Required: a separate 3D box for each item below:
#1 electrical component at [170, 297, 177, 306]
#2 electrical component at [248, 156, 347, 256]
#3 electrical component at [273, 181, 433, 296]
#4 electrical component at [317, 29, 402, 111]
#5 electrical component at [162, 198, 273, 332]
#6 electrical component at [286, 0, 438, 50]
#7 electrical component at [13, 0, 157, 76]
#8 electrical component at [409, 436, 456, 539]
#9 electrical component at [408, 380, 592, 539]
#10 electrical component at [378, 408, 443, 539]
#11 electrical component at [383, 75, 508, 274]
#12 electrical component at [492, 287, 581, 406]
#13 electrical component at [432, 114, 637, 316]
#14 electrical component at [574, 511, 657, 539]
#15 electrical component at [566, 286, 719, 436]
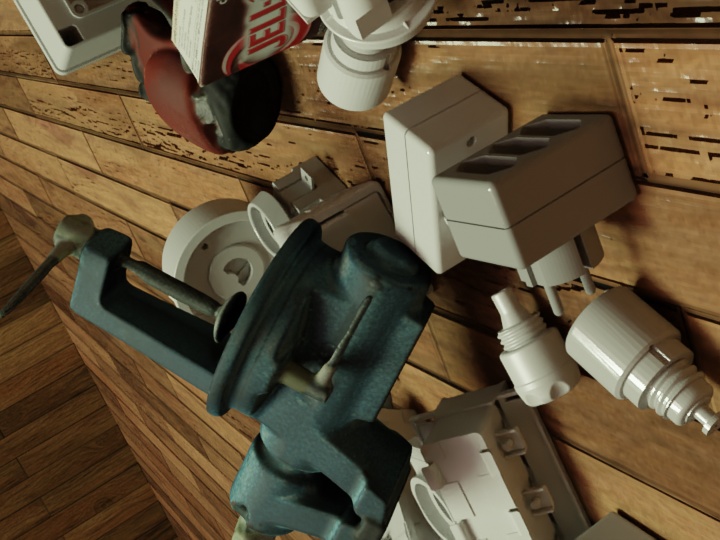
[{"bbox_3d":[-0.114,0.026,0.951,0.113,0.078,0.057,30,148,53],"label":"electrical component"},{"bbox_3d":[-0.041,-0.039,0.724,0.048,0.055,0.066,47,157,30],"label":"electrical component"},{"bbox_3d":[0.000,0.000,0.673,0.096,0.062,0.061,62,159,-8],"label":"electrical component"},{"bbox_3d":[0.001,-0.113,0.544,0.040,0.040,0.078,54,159,14],"label":"electrical component"},{"bbox_3d":[-0.104,-0.005,0.850,0.060,0.108,0.108,38,152,56],"label":"electrical component"},{"bbox_3d":[0.004,-0.133,0.471,0.058,0.078,0.057,51,177,23],"label":"electrical component"},{"bbox_3d":[-0.189,-0.210,0.756,0.108,0.109,0.056,60,157,-1],"label":"electrical component"},{"bbox_3d":[0.072,0.146,0.716,0.089,0.056,0.050,63,159,-10],"label":"electrical component"},{"bbox_3d":[0.085,0.138,0.646,0.079,0.063,0.121,-20,104,28],"label":"electrical component"},{"bbox_3d":[0.027,0.166,0.783,0.063,0.079,0.121,-53,42,40],"label":"electrical component"},{"bbox_3d":[0.054,-0.036,0.517,0.076,0.047,0.083,44,155,37],"label":"electrical component"},{"bbox_3d":[0.088,0.038,0.561,0.061,0.035,0.035,62,160,1],"label":"electrical component"},{"bbox_3d":[0.080,-0.018,0.457,0.047,0.066,0.076,16,133,62],"label":"electrical component"},{"bbox_3d":[0.164,0.206,0.585,0.109,0.056,0.108,29,144,53],"label":"electrical component"},{"bbox_3d":[0.126,0.041,0.469,0.078,0.040,0.040,45,156,32],"label":"electrical component"}]
